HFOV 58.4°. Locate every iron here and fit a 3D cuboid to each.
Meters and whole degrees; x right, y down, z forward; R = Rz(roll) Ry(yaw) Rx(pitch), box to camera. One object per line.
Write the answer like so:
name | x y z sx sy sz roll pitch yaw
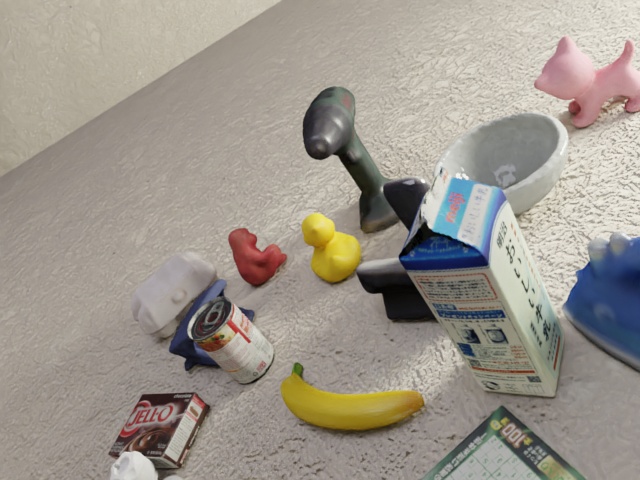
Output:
iron | 0.298 0.040 0.446 0.257 0.142 0.119 8 52 47

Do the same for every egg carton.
egg carton | -0.238 0.088 0.939 0.150 0.070 0.107 -45 34 -14

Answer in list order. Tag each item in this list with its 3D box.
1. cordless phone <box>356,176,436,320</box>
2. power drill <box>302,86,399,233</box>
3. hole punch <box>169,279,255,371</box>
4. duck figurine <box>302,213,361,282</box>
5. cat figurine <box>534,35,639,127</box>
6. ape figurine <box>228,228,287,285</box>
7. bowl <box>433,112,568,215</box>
cordless phone | 0.096 0.001 0.637 0.147 0.185 0.094 -10 40 34
power drill | 0.045 -0.116 0.812 0.075 0.209 0.229 -24 34 18
hole punch | -0.167 0.119 0.814 0.100 0.091 0.109 -8 42 36
duck figurine | 0.007 0.003 0.809 0.077 0.086 0.104 -33 33 5
cat figurine | 0.348 -0.215 0.747 0.127 0.118 0.067 -18 37 25
ape figurine | -0.106 0.018 0.887 0.076 0.092 0.077 -49 35 -20
bowl | 0.233 -0.082 0.722 0.167 0.075 0.167 -24 34 18
